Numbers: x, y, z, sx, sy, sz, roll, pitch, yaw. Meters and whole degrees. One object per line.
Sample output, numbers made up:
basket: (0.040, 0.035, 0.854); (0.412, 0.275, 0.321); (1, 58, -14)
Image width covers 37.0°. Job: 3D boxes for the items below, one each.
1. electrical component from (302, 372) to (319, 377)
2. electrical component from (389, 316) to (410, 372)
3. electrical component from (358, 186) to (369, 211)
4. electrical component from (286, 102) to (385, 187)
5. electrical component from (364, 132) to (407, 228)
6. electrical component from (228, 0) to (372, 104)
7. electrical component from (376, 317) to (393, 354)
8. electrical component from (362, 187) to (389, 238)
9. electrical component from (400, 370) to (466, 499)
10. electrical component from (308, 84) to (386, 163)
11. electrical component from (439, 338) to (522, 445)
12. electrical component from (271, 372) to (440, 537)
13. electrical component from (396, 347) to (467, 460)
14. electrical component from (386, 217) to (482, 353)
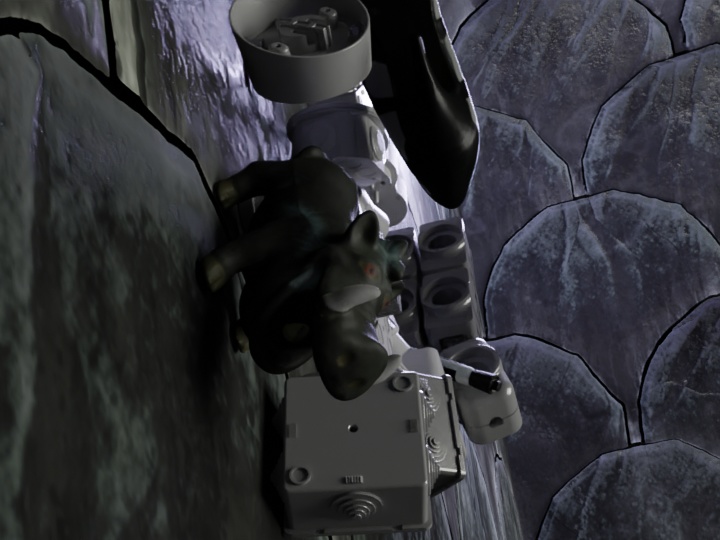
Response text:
electrical component: (0.001, 0.109, 0.736); (0.047, 0.076, 0.083); (-29, 107, -80)
electrical component: (0.016, 0.064, 0.926); (0.079, 0.043, 0.077); (48, 7, 7)
electrical component: (-0.018, -0.034, 0.862); (0.078, 0.058, 0.057); (-88, 166, -59)
electrical component: (-0.018, -0.099, 0.871); (0.080, 0.080, 0.051); (52, 31, -69)
electrical component: (0.015, -0.100, 1.144); (0.073, 0.052, 0.138); (-89, 165, -52)
electrical component: (-0.040, -0.166, 0.779); (0.099, 0.099, 0.064); (-90, 171, -52)
electrical component: (-0.006, 0.051, 0.845); (0.080, 0.051, 0.080); (-12, 90, -81)
electrical component: (-0.002, -0.054, 1.029); (0.065, 0.044, 0.044); (54, 25, -57)
electrical component: (0.034, 0.136, 0.857); (0.048, 0.100, 0.099); (13, 54, -29)
electrical component: (-0.010, -0.133, 1.051); (0.099, 0.048, 0.099); (-67, 143, -72)
electrical component: (0.113, 0.112, 1.031); (0.095, 0.054, 0.059); (-115, -175, -56)
electrical component: (-0.003, 0.109, 0.650); (0.048, 0.100, 0.099); (87, 0, -46)
electrical component: (0.048, 0.134, 0.976); (0.057, 0.078, 0.113); (-95, 169, -51)
electrical component: (0.067, 0.021, 1.144); (0.186, 0.105, 0.060); (-89, 164, -54)
